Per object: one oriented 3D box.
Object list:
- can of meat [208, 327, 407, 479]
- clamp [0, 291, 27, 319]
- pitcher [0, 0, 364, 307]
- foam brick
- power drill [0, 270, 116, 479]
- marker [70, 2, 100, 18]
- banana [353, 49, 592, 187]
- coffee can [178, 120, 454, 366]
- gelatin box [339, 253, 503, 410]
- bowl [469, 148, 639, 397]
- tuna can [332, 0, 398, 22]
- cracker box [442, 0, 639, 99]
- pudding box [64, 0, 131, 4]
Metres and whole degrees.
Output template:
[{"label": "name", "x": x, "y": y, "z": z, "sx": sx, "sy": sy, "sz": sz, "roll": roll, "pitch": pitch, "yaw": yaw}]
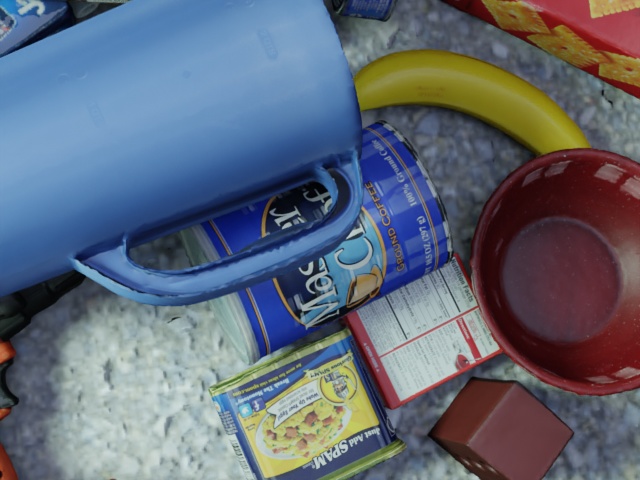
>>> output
[{"label": "can of meat", "x": -0.010, "y": 0.112, "z": 0.670, "sx": 0.102, "sy": 0.057, "sz": 0.084, "roll": -23, "pitch": 88, "yaw": -13}, {"label": "clamp", "x": -0.272, "y": -0.022, "z": 0.627, "sx": 0.210, "sy": 0.036, "sz": 0.164, "roll": -4, "pitch": 59, "yaw": -1}, {"label": "pitcher", "x": -0.103, "y": -0.046, "z": 0.559, "sx": 0.242, "sy": 0.149, "sz": 0.145, "roll": -25, "pitch": 121, "yaw": -13}, {"label": "foam brick", "x": 0.114, "y": 0.124, "z": 0.682, "sx": 0.053, "sy": 0.078, "sz": 0.051, "roll": 41, "pitch": 77, "yaw": -5}, {"label": "power drill", "x": -0.182, "y": 0.106, "z": 0.638, "sx": 0.184, "sy": 0.057, "sz": 0.187, "roll": -33, "pitch": 89, "yaw": -8}, {"label": "marker", "x": -0.183, "y": -0.196, "z": 0.680, "sx": 0.020, "sy": 0.020, "sz": 0.121, "roll": -35, "pitch": 92, "yaw": -12}, {"label": "banana", "x": 0.103, "y": -0.088, "z": 0.721, "sx": 0.197, "sy": 0.037, "sz": 0.070, "roll": 12, "pitch": 102, "yaw": -8}, {"label": "coffee can", "x": -0.004, "y": 0.001, "z": 0.656, "sx": 0.140, "sy": 0.103, "sz": 0.103, "roll": -26, "pitch": 91, "yaw": -12}, {"label": "gelatin box", "x": 0.066, "y": 0.060, "z": 0.703, "sx": 0.089, "sy": 0.030, "sz": 0.073, "roll": -26, "pitch": 89, "yaw": -12}, {"label": "bowl", "x": 0.170, "y": 0.023, "z": 0.709, "sx": 0.162, "sy": 0.055, "sz": 0.162, "roll": 1, "pitch": 80, "yaw": -8}, {"label": "tuna can", "x": 0.031, "y": -0.186, "z": 0.688, "sx": 0.033, "sy": 0.086, "sz": 0.086, "roll": 5, "pitch": 84, "yaw": -10}, {"label": "cracker box", "x": 0.177, "y": -0.214, "z": 0.725, "sx": 0.213, "sy": 0.072, "sz": 0.164, "roll": 25, "pitch": 81, "yaw": -7}, {"label": "pudding box", "x": -0.143, "y": -0.185, "z": 0.615, "sx": 0.113, "sy": 0.039, "sz": 0.090, "roll": 1, "pitch": 85, "yaw": -18}]
